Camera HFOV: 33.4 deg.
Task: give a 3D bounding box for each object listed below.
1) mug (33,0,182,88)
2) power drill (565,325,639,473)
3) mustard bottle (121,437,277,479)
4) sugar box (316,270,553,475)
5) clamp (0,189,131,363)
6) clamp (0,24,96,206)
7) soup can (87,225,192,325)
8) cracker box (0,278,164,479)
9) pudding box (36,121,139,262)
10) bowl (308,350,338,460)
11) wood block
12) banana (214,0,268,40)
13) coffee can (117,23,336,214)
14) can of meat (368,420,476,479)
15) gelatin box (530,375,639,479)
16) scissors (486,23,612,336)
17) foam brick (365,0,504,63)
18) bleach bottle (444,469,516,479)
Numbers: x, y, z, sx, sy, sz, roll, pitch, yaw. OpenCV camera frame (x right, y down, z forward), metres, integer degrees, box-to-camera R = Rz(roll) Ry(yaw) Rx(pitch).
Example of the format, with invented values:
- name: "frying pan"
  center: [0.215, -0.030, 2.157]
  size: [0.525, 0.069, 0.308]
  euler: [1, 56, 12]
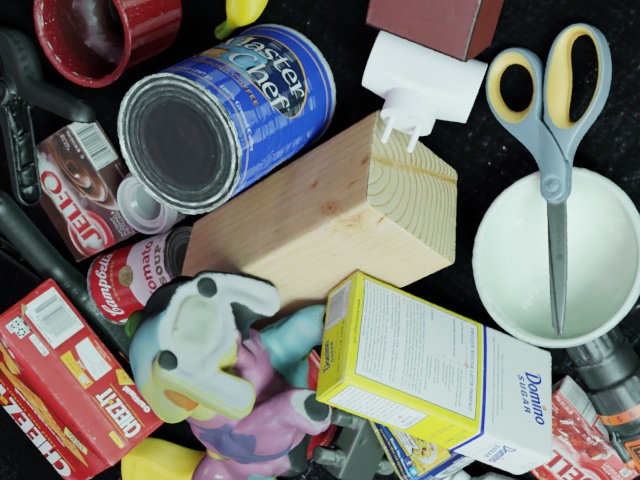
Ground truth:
- name: "mug"
  center: [-0.171, -0.183, 0.838]
  size: [0.117, 0.081, 0.093]
  euler: [40, 128, 7]
- name: "power drill"
  center: [0.278, 0.102, 0.728]
  size: [0.188, 0.057, 0.184]
  euler: [-27, 102, 40]
- name: "mustard bottle"
  center: [-0.097, 0.246, 1.025]
  size: [0.192, 0.058, 0.096]
  euler: [4, 121, 29]
- name: "sugar box"
  center: [0.086, 0.097, 0.768]
  size: [0.176, 0.093, 0.048]
  euler: [26, 141, -21]
- name: "clamp"
  center: [-0.247, 0.036, 1.002]
  size: [0.210, 0.036, 0.165]
  euler: [47, 160, -17]
- name: "clamp"
  center: [-0.252, -0.129, 0.916]
  size: [0.120, 0.039, 0.171]
  euler: [-35, 75, 30]
- name: "soup can"
  center: [-0.146, 0.032, 0.941]
  size: [0.102, 0.068, 0.068]
  euler: [-18, 103, 36]
- name: "cracker box"
  center: [-0.245, 0.144, 1.009]
  size: [0.164, 0.072, 0.214]
  euler: [51, 151, 0]
- name: "pudding box"
  center: [-0.211, -0.045, 0.959]
  size: [0.090, 0.039, 0.113]
  euler: [-23, 100, 38]
- name: "bowl"
  center: [-0.066, 0.145, 0.958]
  size: [0.162, 0.055, 0.162]
  euler: [14, 121, 25]
- name: "wood block"
  center: [-0.005, 0.000, 0.808]
  size: [0.090, 0.090, 0.207]
  euler: [34, 135, -30]
- name: "banana"
  center: [-0.067, -0.240, 0.775]
  size: [0.070, 0.037, 0.198]
  euler: [6, 116, 27]
- name: "coffee can"
  center: [-0.065, -0.092, 0.783]
  size: [0.103, 0.140, 0.103]
  euler: [14, 120, 25]
- name: "can of meat"
  center: [0.088, 0.138, 0.846]
  size: [0.084, 0.057, 0.102]
  euler: [-45, 64, 41]
- name: "gelatin box"
  center: [0.193, 0.159, 0.823]
  size: [0.089, 0.030, 0.073]
  euler: [47, 128, 3]
- name: "scissors"
  center: [0.142, -0.046, 0.711]
  size: [0.096, 0.016, 0.202]
  euler: [16, 96, 39]
- name: "foam brick"
  center: [0.078, -0.161, 0.717]
  size: [0.078, 0.052, 0.051]
  euler: [26, 125, 19]
- name: "bleach bottle"
  center: [0.197, 0.274, 0.860]
  size: [0.251, 0.068, 0.103]
  euler: [35, 127, 15]
